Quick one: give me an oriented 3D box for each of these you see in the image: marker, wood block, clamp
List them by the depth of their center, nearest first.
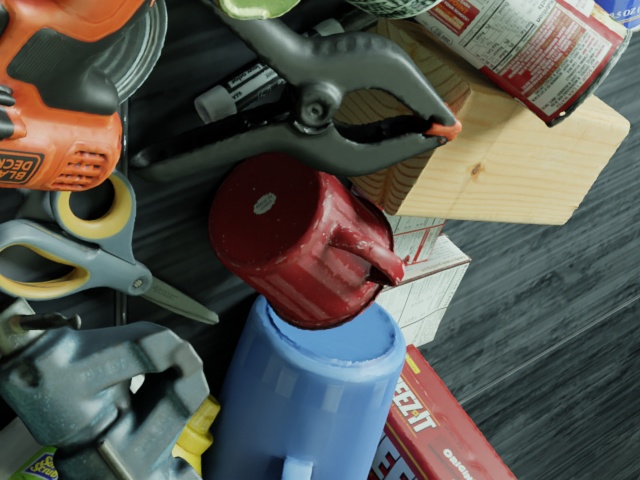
[{"bbox_3d":[-0.014,-0.066,0.551,0.171,0.039,0.120,17,124,-19],"label":"clamp"},{"bbox_3d":[-0.015,-0.100,0.589,0.121,0.020,0.020,-35,146,-18],"label":"marker"},{"bbox_3d":[0.102,-0.071,0.690,0.205,0.090,0.091,2,126,-50],"label":"wood block"}]

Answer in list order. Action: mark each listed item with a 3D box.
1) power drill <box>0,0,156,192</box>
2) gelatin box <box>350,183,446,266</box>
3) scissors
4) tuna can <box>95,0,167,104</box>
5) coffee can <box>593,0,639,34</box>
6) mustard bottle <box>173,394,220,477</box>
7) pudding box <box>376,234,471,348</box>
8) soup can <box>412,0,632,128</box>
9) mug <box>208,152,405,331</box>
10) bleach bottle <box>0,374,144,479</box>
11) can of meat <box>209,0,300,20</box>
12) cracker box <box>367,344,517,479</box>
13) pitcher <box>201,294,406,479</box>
[{"bbox_3d":[-0.109,-0.091,0.365,0.188,0.057,0.184,-47,156,25],"label":"power drill"},{"bbox_3d":[0.052,-0.015,0.751,0.089,0.030,0.073,-12,133,-42],"label":"gelatin box"},{"bbox_3d":[-0.102,0.006,0.608,0.201,0.016,0.096,11,117,-54],"label":"scissors"},{"bbox_3d":[-0.111,-0.094,0.471,0.086,0.034,0.086,-30,144,-24],"label":"tuna can"},{"bbox_3d":[0.157,-0.199,0.599,0.102,0.103,0.140,-31,145,-23],"label":"coffee can"},{"bbox_3d":[-0.136,0.177,0.718,0.191,0.058,0.096,-49,142,3],"label":"mustard bottle"},{"bbox_3d":[0.054,0.049,0.816,0.113,0.039,0.090,-17,139,-41],"label":"pudding box"},{"bbox_3d":[0.108,-0.119,0.583,0.068,0.102,0.068,-52,-175,6],"label":"soup can"},{"bbox_3d":[-0.004,0.001,0.628,0.093,0.117,0.081,-62,144,-10],"label":"mug"},{"bbox_3d":[-0.171,0.165,0.639,0.251,0.068,0.102,-45,115,-5],"label":"bleach bottle"},{"bbox_3d":[-0.036,-0.154,0.444,0.057,0.084,0.102,-11,134,-42],"label":"can of meat"},{"bbox_3d":[0.053,0.213,0.842,0.071,0.164,0.214,-18,150,-38],"label":"cracker box"},{"bbox_3d":[-0.024,0.158,0.752,0.144,0.149,0.243,-13,132,-42],"label":"pitcher"}]
